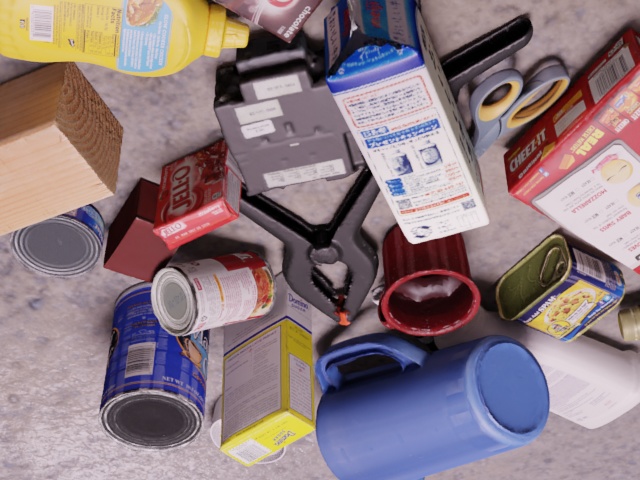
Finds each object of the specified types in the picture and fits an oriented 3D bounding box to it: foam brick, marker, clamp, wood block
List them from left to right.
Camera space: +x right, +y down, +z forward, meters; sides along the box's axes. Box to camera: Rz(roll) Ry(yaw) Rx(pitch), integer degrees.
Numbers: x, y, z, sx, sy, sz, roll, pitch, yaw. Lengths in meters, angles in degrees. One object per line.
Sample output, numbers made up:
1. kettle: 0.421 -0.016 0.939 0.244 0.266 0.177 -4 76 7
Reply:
1. wood block: -0.283 -0.064 0.912 0.206 0.090 0.090 -18 134 15
2. foam brick: -0.162 -0.007 1.000 0.053 0.051 0.078 21 131 -23
3. clamp: -0.007 0.001 1.023 0.164 0.036 0.210 -4 131 4
4. marker: 0.097 0.088 1.127 0.020 0.020 0.121 -30 129 25
5. clamp: 0.081 -0.138 0.883 0.120 0.039 0.172 24 126 -23

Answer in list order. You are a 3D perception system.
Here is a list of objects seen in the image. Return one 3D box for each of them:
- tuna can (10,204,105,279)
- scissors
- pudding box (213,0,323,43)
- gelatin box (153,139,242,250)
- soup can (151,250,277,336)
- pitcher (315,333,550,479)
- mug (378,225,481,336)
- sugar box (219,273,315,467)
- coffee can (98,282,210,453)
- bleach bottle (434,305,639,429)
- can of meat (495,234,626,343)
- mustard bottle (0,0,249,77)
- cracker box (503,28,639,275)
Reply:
1. tuna can: -0.248 -0.004 1.012 0.086 0.033 0.086 -1 135 -1
2. scissors: 0.130 -0.088 0.933 0.096 0.016 0.202 10 140 -46
3. pudding box: -0.029 -0.216 0.801 0.090 0.039 0.114 26 129 -25
4. gelatin box: -0.107 -0.042 0.938 0.073 0.089 0.030 -23 129 20
5. soup can: -0.101 0.050 1.016 0.102 0.068 0.069 -11 149 -45
6. pitcher: 0.106 0.167 1.085 0.149 0.145 0.243 12 155 -32
7. mug: 0.096 0.039 1.033 0.093 0.081 0.117 24 130 -24
8. sugar box: -0.051 0.123 1.047 0.093 0.176 0.048 -33 126 28
9. coffee can: -0.163 0.126 1.071 0.103 0.140 0.103 -1 135 -1
10. bleach bottle: 0.222 0.121 1.135 0.250 0.068 0.103 25 132 -22
11. can of meat: 0.242 0.051 1.069 0.083 0.057 0.102 23 131 -26
12. mustard bottle: -0.150 -0.173 0.826 0.191 0.058 0.096 8 136 -9
13. cracker box: 0.294 -0.060 0.927 0.213 0.072 0.164 28 125 -19
